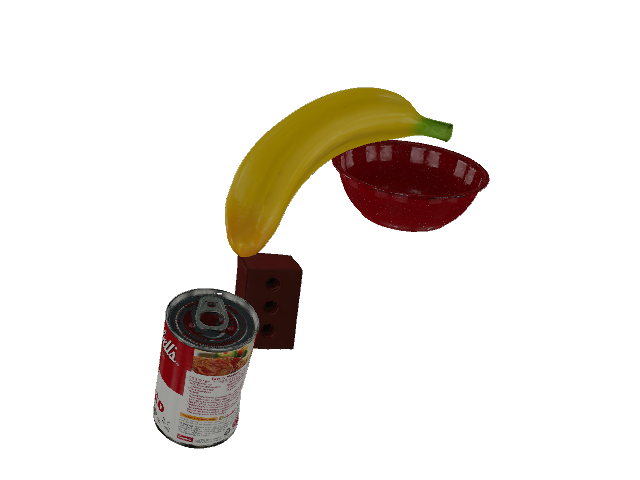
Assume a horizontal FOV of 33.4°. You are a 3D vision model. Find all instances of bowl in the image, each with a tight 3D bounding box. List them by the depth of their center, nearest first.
[{"bbox_3d":[0.089,-0.052,1.096,0.162,0.055,0.162,5,24,-2],"label":"bowl"}]

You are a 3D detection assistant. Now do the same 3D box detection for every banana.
[{"bbox_3d":[0.000,-0.054,0.651,0.070,0.037,0.197,30,45,30],"label":"banana"}]

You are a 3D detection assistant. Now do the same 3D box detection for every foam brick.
[{"bbox_3d":[-0.050,0.055,0.981,0.053,0.078,0.051,2,14,-14],"label":"foam brick"}]

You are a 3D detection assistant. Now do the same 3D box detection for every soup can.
[{"bbox_3d":[-0.086,0.096,0.793,0.068,0.102,0.068,9,35,-6],"label":"soup can"}]
